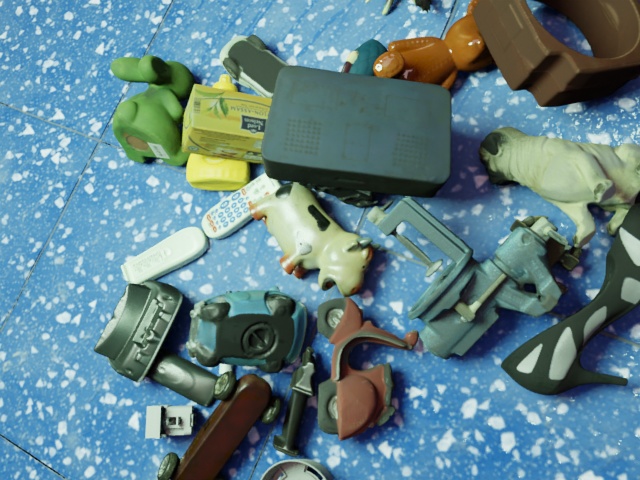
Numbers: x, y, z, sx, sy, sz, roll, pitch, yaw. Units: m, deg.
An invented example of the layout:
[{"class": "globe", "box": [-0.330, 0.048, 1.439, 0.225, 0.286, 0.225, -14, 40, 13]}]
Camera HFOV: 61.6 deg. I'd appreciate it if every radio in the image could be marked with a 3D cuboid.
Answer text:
[{"class": "radio", "box": [0.048, -0.135, 0.678, 0.230, 0.073, 0.131, 7, 79, -2]}]

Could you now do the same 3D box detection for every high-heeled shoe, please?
[{"class": "high-heeled shoe", "box": [0.313, 0.069, 0.659, 0.145, 0.086, 0.248, 10, 83, 16]}]

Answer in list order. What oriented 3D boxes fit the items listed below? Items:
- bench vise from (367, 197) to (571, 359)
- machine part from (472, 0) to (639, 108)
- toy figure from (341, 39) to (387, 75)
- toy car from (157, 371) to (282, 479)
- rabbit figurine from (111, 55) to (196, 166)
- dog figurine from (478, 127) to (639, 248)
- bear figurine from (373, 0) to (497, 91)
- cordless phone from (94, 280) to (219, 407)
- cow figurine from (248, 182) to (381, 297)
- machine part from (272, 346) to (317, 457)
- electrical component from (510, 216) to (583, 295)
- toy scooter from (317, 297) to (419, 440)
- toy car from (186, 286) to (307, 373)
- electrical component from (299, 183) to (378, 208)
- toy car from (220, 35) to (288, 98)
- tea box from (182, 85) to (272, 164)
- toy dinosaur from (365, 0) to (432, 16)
[{"class": "bench vise", "box": [0.170, 0.024, 0.675, 0.241, 0.129, 0.223, 41, 115, 8]}, {"class": "machine part", "box": [0.320, -0.283, 0.713, 0.201, 0.087, 0.201, -15, 73, -19]}, {"class": "toy figure", "box": [0.045, -0.235, 0.824, 0.064, 0.058, 0.154, 41, 87, -13]}, {"class": "toy car", "box": [-0.136, 0.263, 0.720, 0.089, 0.053, 0.202, 32, 96, -24]}, {"class": "rabbit figurine", "box": [-0.269, -0.228, 0.871, 0.121, 0.159, 0.170, 4, 61, 26]}, {"class": "dog figurine", "box": [0.327, -0.102, 0.706, 0.172, 0.121, 0.191, -12, 44, -27]}, {"class": "bear figurine", "box": [0.180, -0.251, 0.764, 0.196, 0.132, 0.120, -25, 109, 11]}, {"class": "cordless phone", "box": [-0.216, 0.151, 0.789, 0.184, 0.088, 0.146, 24, 82, 8]}, {"class": "cow figurine", "box": [-0.002, -0.002, 0.765, 0.127, 0.085, 0.195, -37, 69, 9]}, {"class": "machine part", "box": [-0.030, 0.218, 0.716, 0.039, 0.084, 0.138, 14, 96, -9]}, {"class": "electrical component", "box": [0.293, 0.014, 0.704, 0.102, 0.045, 0.078, 33, 114, 23]}, {"class": "toy scooter", "box": [0.063, 0.167, 0.705, 0.135, 0.075, 0.183, 1, 81, -3]}, {"class": "toy car", "box": [-0.106, 0.117, 0.742, 0.162, 0.103, 0.109, 3, 102, -22]}, {"class": "electrical component", "box": [0.036, -0.124, 0.766, 0.058, 0.115, 0.134, -6, 69, 52]}, {"class": "toy car", "box": [-0.080, -0.262, 0.868, 0.202, 0.056, 0.073, 40, 82, 19]}, {"class": "tea box", "box": [-0.109, -0.162, 0.785, 0.169, 0.098, 0.068, 7, 74, -22]}, {"class": "toy dinosaur", "box": [0.248, -0.427, 0.800, 0.405, 0.131, 0.192, 7, 90, 12]}]
